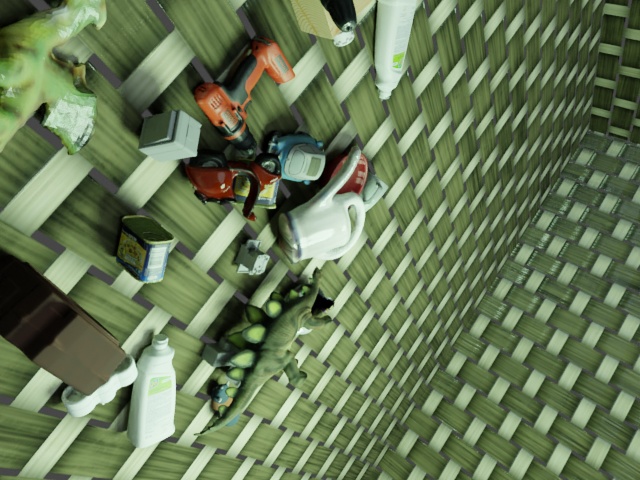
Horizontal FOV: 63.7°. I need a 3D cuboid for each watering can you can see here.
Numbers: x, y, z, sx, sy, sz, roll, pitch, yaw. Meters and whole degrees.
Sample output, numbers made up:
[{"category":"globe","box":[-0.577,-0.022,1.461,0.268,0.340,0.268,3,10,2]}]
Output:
[{"category":"watering can","box":[0.004,-0.060,1.199,0.225,0.106,0.339,-21,-39,-15]}]

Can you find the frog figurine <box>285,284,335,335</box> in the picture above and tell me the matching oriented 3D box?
[{"category":"frog figurine","box":[-0.052,0.192,1.407,0.140,0.122,0.157,-49,3,-34]}]

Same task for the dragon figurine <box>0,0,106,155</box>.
[{"category":"dragon figurine","box":[-0.386,-0.164,0.665,0.123,0.408,0.242,28,8,25]}]
